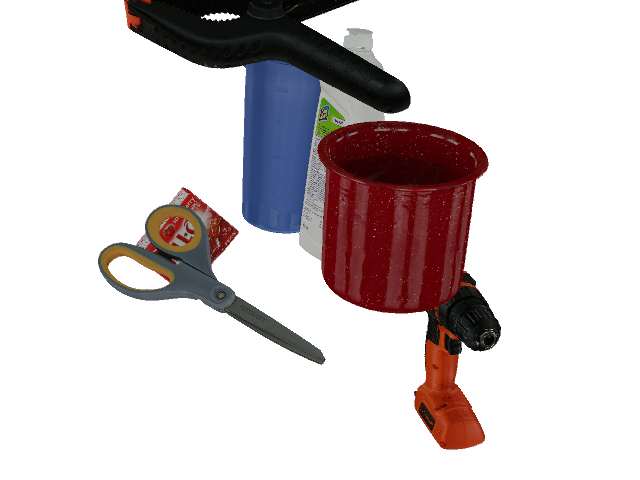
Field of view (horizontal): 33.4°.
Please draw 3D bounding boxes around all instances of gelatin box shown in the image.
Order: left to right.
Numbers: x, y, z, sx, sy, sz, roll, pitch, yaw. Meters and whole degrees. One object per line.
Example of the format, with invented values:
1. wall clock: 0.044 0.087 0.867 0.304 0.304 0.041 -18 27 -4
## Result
1. gelatin box: -0.142 0.001 1.121 0.073 0.089 0.030 41 -4 -29

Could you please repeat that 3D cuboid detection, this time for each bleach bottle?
1. bleach bottle: 0.033 -0.100 1.157 0.067 0.251 0.103 -9 25 -36

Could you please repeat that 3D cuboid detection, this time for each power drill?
1. power drill: 0.144 0.125 1.142 0.057 0.188 0.184 -6 23 -11

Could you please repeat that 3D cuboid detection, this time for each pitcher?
1. pitcher: -0.033 -0.135 1.424 0.144 0.243 0.149 -4 24 -22

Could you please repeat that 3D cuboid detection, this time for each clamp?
1. clamp: -0.031 -0.147 0.741 0.210 0.164 0.036 -1 -42 -3

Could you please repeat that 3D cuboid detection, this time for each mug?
1. mug: 0.046 -0.018 0.608 0.093 0.081 0.117 11 29 15

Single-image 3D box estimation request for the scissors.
1. scissors: -0.074 0.027 0.815 0.202 0.096 0.016 15 -31 17
